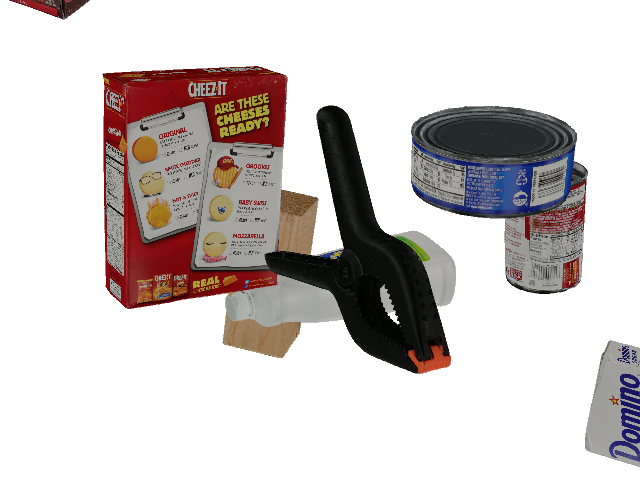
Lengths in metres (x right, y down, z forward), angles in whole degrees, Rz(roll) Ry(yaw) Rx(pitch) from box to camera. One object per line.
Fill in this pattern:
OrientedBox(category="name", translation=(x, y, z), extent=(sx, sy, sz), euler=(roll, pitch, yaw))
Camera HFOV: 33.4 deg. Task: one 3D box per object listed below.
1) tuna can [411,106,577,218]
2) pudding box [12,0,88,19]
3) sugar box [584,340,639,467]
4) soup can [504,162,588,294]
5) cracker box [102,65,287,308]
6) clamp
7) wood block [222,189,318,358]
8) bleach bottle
OrientedBox(category="tuna can", translation=(0.090, -0.042, 0.564), extent=(0.086, 0.034, 0.086), euler=(0, 25, 0))
OrientedBox(category="pudding box", translation=(-0.204, -0.215, 0.799), extent=(0.090, 0.039, 0.113), euler=(21, 37, 7))
OrientedBox(category="sugar box", translation=(0.311, 0.151, 0.869), extent=(0.176, 0.093, 0.048), euler=(13, 24, 20))
OrientedBox(category="soup can", translation=(0.195, -0.013, 0.925), extent=(0.068, 0.102, 0.068), euler=(-3, 24, 1))
OrientedBox(category="cracker box", translation=(-0.121, -0.054, 1.019), extent=(0.163, 0.214, 0.072), euler=(-8, 21, -31))
OrientedBox(category="clamp", translation=(0.031, 0.011, 0.796), extent=(0.036, 0.165, 0.210), euler=(-10, 41, -33))
OrientedBox(category="wood block", translation=(-0.069, 0.041, 1.449), extent=(0.090, 0.206, 0.090), euler=(12, 22, 10))
OrientedBox(category="bleach bottle", translation=(0.019, 0.052, 1.179), extent=(0.250, 0.068, 0.103), euler=(-12, 31, -25))
